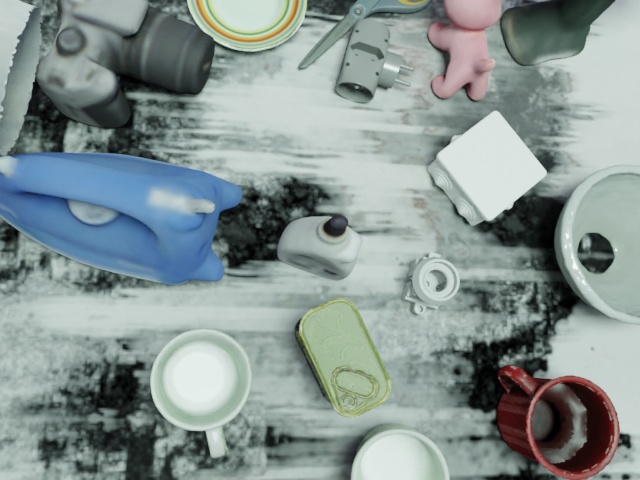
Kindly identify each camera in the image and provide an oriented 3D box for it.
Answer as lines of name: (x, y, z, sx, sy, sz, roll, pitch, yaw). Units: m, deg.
camera: (-0.182, -0.183, 0.558, 0.137, 0.100, 0.143, 19, 78, -5)

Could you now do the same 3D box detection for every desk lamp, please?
desk lamp: (-0.319, -0.132, 0.470, 0.203, 0.213, 0.118, 11, 78, -6)

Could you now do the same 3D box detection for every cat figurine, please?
cat figurine: (0.163, -0.229, 0.610, 0.067, 0.117, 0.128, -5, 81, -9)

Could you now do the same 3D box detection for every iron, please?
iron: (-0.204, -0.039, 0.508, 0.258, 0.141, 0.119, 12, 78, -6)

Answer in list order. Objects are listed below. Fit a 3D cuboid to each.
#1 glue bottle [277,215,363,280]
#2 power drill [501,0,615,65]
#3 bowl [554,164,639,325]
glue bottle: (0.005, 0.002, 0.516, 0.078, 0.173, 0.037, 21, 77, -4)
power drill: (0.276, -0.266, 0.587, 0.230, 0.208, 0.075, -16, 82, -11)
bowl: (0.318, 0.008, 0.613, 0.167, 0.074, 0.167, 2, 80, -8)
